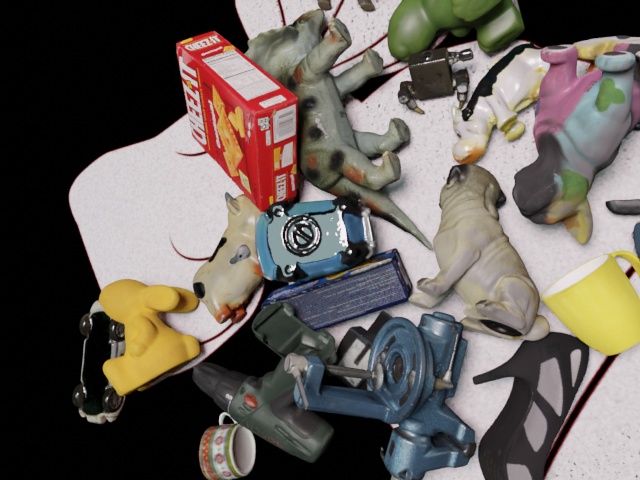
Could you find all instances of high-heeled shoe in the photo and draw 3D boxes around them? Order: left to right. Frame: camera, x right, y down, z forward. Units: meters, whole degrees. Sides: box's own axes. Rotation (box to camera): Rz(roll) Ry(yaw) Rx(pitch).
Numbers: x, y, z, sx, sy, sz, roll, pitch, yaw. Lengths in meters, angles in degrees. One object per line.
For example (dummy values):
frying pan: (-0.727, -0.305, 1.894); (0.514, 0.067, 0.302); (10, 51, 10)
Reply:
high-heeled shoe: (0.264, 0.234, 0.627); (0.145, 0.086, 0.248); (-13, 92, -4)

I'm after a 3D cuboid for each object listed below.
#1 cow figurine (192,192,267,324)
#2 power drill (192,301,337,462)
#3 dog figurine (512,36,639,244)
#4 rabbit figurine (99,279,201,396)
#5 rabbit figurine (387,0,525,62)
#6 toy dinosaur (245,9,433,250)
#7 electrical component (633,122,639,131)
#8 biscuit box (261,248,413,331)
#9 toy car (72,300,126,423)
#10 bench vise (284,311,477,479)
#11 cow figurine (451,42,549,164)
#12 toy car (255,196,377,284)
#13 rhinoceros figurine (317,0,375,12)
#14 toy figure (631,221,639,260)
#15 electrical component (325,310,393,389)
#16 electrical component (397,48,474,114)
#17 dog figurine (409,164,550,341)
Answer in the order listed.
cow figurine: (-0.118, 0.016, 0.800); (0.127, 0.085, 0.195); (41, 100, 16)
power drill: (-0.073, 0.184, 0.723); (0.232, 0.086, 0.207); (32, 121, 17)
dog figurine: (0.305, -0.110, 0.612); (0.109, 0.191, 0.219); (38, 137, 49)
rabbit figurine: (-0.271, 0.129, 0.822); (0.162, 0.122, 0.173); (-37, 75, 6)
rabbit figurine: (0.156, -0.313, 0.710); (0.170, 0.121, 0.159); (-21, 72, 34)
toy dinosaur: (0.010, -0.155, 0.753); (0.192, 0.131, 0.404); (-20, 83, 38)
electrical component: (0.383, -0.163, 0.641); (0.094, 0.021, 0.063); (10, 88, 23)
biscuit box: (0.020, 0.076, 0.734); (0.203, 0.059, 0.062); (-20, 99, 19)
toy car: (-0.357, 0.200, 0.890); (0.074, 0.056, 0.201); (2, 85, 17)
bench vise: (0.068, 0.181, 0.616); (0.240, 0.129, 0.223); (14, 102, -20)
cow figurine: (0.223, -0.175, 0.685); (0.167, 0.068, 0.098); (-39, 65, 10)
toy car: (-0.002, -0.002, 0.734); (0.162, 0.103, 0.109); (-13, 83, 12)
rhinoceros figurine: (0.066, -0.401, 0.784); (0.191, 0.073, 0.112); (4, 74, 25)
toy figure: (0.407, 0.036, 0.581); (0.155, 0.064, 0.058); (39, 76, 26)
electrical component: (0.064, 0.148, 0.721); (0.075, 0.047, 0.119); (34, 96, 22)
electrical component: (0.155, -0.212, 0.722); (0.102, 0.078, 0.045); (-1, 58, 17)
dog figurine: (0.211, 0.009, 0.650); (0.172, 0.121, 0.190); (27, 74, 0)
